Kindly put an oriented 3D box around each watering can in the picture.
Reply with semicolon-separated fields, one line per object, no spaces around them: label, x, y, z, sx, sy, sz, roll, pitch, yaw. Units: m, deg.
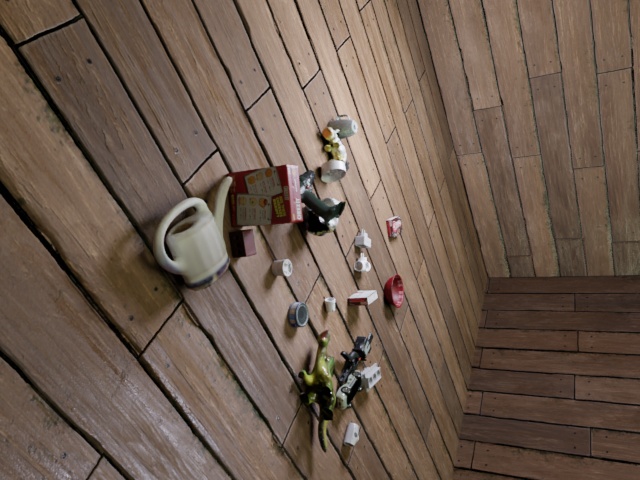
watering can;-0.295;-0.014;1.340;0.354;0.104;0.221;-50;129;-51

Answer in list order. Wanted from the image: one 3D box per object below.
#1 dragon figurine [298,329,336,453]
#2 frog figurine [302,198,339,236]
dragon figurine;0.023;0.513;1.836;0.246;0.122;0.404;-45;134;-63
frog figurine;0.006;-0.094;1.870;0.120;0.137;0.163;-62;-178;38
